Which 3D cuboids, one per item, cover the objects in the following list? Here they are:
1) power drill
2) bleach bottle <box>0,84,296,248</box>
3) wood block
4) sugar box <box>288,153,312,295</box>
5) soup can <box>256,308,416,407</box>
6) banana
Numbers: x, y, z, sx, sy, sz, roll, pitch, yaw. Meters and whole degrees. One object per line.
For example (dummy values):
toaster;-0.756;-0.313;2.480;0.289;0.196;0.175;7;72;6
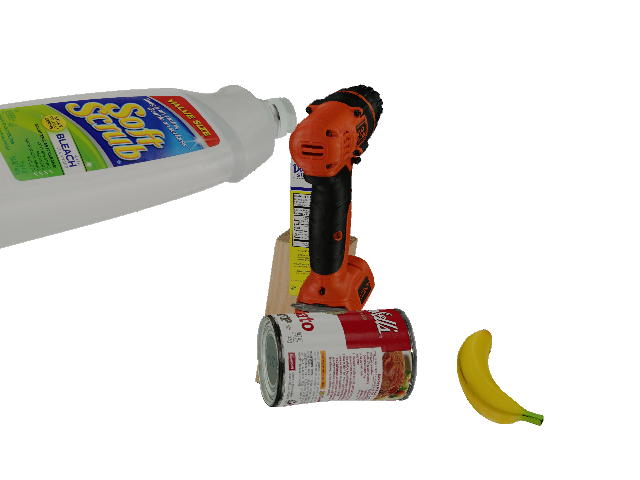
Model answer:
power drill;0.017;-0.037;0.939;0.057;0.188;0.184;4;20;17
bleach bottle;-0.135;-0.070;0.768;0.250;0.103;0.068;-17;-29;-28
wood block;-0.020;0.093;1.432;0.090;0.206;0.090;14;20;14
sugar box;-0.011;-0.032;1.242;0.048;0.176;0.093;2;22;7
soup can;0.010;0.085;0.774;0.102;0.068;0.069;-1;0;-17
banana;0.194;0.161;1.251;0.069;0.037;0.198;10;25;-16
